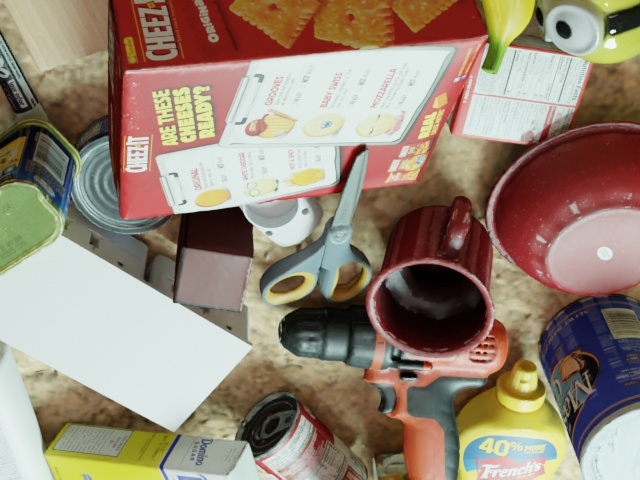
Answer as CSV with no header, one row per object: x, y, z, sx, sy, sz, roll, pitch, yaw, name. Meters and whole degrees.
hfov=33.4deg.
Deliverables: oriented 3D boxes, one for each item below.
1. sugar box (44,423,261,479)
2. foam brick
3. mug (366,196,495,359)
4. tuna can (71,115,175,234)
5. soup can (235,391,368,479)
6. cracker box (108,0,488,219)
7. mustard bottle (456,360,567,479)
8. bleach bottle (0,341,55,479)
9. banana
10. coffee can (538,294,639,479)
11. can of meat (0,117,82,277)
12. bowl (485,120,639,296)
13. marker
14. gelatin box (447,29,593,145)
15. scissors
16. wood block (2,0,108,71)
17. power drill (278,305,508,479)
-0.134,0.206,0.889,0.176,0.048,0.093,2,125,25,sugar box
-0.079,0.009,0.788,0.051,0.078,0.053,8,123,-10,foam brick
0.089,0.018,0.790,0.093,0.081,0.117,15,128,3,mug
-0.139,-0.047,0.775,0.086,0.034,0.086,-1,122,-2,tuna can
-0.015,0.185,0.906,0.069,0.068,0.102,-34,118,17,soup can
-0.024,-0.093,0.671,0.213,0.072,0.164,-8,153,-15,cracker box
0.161,0.183,0.921,0.096,0.058,0.192,6,121,0,mustard bottle
-0.280,0.195,0.901,0.102,0.068,0.251,-6,124,1,bleach bottle
0.082,-0.201,0.680,0.069,0.037,0.197,-44,109,-11,banana
0.238,0.123,0.840,0.103,0.140,0.103,-2,122,-3,coffee can
-0.213,-0.023,0.713,0.102,0.084,0.057,-32,120,14,can of meat
0.206,-0.009,0.786,0.162,0.055,0.162,-2,135,-2,bowl
-0.221,-0.129,0.727,0.020,0.020,0.121,-17,121,7,marker
0.140,-0.107,0.756,0.089,0.030,0.073,6,120,-9,gelatin box
-0.005,0.001,0.765,0.096,0.016,0.202,-15,151,-1,scissors
-0.167,-0.219,0.634,0.091,0.090,0.206,-18,121,8,wood block
0.053,0.145,0.853,0.184,0.057,0.188,4,96,-5,power drill
